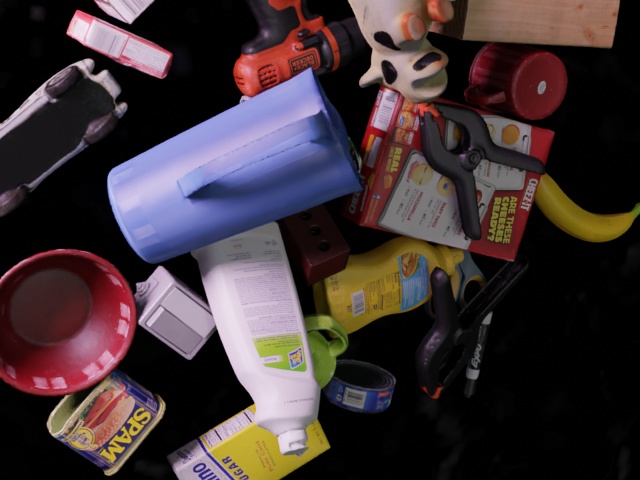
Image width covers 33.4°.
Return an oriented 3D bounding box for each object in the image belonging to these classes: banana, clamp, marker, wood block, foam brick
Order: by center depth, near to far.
[{"bbox_3d":[0.176,-0.096,1.191,0.120,0.039,0.171,-39,115,-11],"label":"clamp"},{"bbox_3d":[-0.008,0.001,1.197,0.053,0.078,0.051,-24,156,-18],"label":"foam brick"},{"bbox_3d":[0.232,-0.274,1.219,0.205,0.091,0.090,-2,108,-25],"label":"wood block"},{"bbox_3d":[0.162,0.107,1.315,0.164,0.036,0.210,1,121,-43],"label":"clamp"},{"bbox_3d":[0.336,-0.038,1.382,0.197,0.037,0.069,15,85,-30],"label":"banana"},{"bbox_3d":[0.203,0.149,1.388,0.020,0.020,0.121,2,106,-26],"label":"marker"}]

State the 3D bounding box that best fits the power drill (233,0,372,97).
[{"bbox_3d":[-0.023,-0.261,1.120,0.184,0.057,0.187,-26,116,-24],"label":"power drill"}]

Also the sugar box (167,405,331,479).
[{"bbox_3d":[-0.083,0.253,1.272,0.176,0.048,0.093,-32,118,-14],"label":"sugar box"}]

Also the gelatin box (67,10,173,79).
[{"bbox_3d":[-0.197,-0.192,1.052,0.089,0.073,0.030,21,98,-30],"label":"gelatin box"}]

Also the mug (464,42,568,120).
[{"bbox_3d":[0.225,-0.183,1.251,0.117,0.082,0.093,-20,115,-18],"label":"mug"}]

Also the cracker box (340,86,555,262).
[{"bbox_3d":[0.149,-0.078,1.248,0.213,0.072,0.164,12,100,-25],"label":"cracker box"}]

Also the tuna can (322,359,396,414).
[{"bbox_3d":[0.046,0.176,1.284,0.086,0.086,0.034,4,106,-27],"label":"tuna can"}]

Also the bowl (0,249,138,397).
[{"bbox_3d":[-0.276,0.079,1.115,0.161,0.055,0.162,-8,110,-23],"label":"bowl"}]

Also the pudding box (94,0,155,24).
[{"bbox_3d":[-0.167,-0.264,1.033,0.113,0.090,0.039,-44,118,-6],"label":"pudding box"}]

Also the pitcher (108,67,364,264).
[{"bbox_3d":[-0.088,-0.068,1.074,0.243,0.145,0.149,-23,136,5],"label":"pitcher"}]

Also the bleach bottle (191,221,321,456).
[{"bbox_3d":[-0.063,0.105,1.135,0.102,0.068,0.251,-6,68,-24],"label":"bleach bottle"}]

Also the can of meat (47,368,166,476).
[{"bbox_3d":[-0.235,0.193,1.173,0.083,0.057,0.102,42,86,-27],"label":"can of meat"}]

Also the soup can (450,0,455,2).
[{"bbox_3d":[0.112,-0.291,1.147,0.068,0.102,0.068,-6,105,-24],"label":"soup can"}]

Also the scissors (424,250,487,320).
[{"bbox_3d":[0.192,0.011,1.338,0.096,0.016,0.202,18,99,-27],"label":"scissors"}]

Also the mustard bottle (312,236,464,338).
[{"bbox_3d":[0.087,0.045,1.274,0.191,0.058,0.096,-18,122,-19],"label":"mustard bottle"}]
